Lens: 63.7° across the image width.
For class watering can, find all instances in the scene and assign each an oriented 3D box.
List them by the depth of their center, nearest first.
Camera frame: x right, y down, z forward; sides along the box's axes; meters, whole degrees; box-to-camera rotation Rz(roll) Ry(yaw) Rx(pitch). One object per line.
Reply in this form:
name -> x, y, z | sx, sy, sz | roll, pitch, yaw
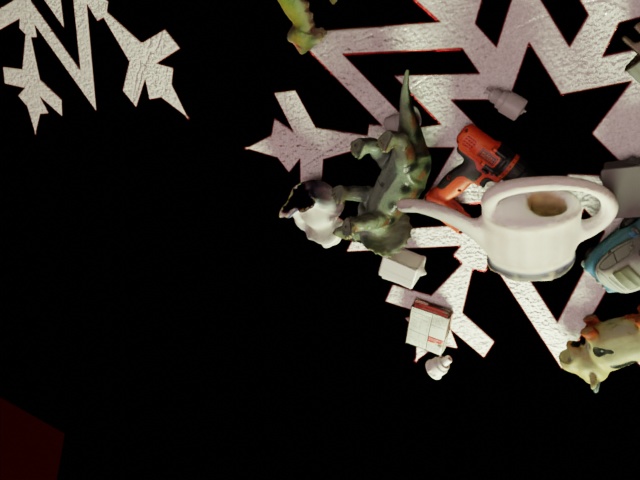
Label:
watering can -> 0.321, -0.022, 0.900 | 0.347, 0.106, 0.219 | -4, 137, 18

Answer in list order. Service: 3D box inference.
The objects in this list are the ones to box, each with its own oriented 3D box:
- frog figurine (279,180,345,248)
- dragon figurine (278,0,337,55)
frog figurine -> 0.004, -0.058, 1.161 | 0.136, 0.126, 0.157 | -31, 134, 30
dragon figurine -> -0.028, -0.539, 0.928 | 0.243, 0.125, 0.401 | 15, 125, 4
